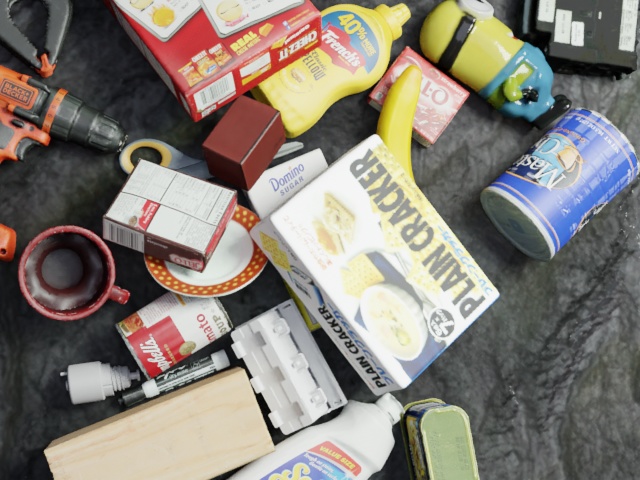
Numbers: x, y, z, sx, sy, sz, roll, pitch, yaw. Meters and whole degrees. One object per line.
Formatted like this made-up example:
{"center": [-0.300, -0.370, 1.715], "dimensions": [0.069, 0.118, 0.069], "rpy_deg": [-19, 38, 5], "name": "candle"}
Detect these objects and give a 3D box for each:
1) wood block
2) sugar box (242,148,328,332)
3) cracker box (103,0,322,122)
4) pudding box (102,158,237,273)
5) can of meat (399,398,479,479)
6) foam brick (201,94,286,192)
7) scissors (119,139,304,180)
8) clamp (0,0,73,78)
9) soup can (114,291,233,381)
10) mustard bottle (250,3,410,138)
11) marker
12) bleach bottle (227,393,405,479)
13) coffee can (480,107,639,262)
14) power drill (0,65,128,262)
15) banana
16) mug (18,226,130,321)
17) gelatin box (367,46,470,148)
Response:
{"center": [-0.160, 0.208, 1.071], "dimensions": [0.206, 0.091, 0.090], "rpy_deg": [-21, 88, -10], "name": "wood block"}
{"center": [-0.007, 0.001, 1.138], "dimensions": [0.093, 0.048, 0.176], "rpy_deg": [-23, 84, -10], "name": "sugar box"}
{"center": [-0.124, -0.250, 1.107], "dimensions": [0.164, 0.072, 0.214], "rpy_deg": [-34, 71, -11], "name": "cracker box"}
{"center": [-0.151, -0.026, 1.078], "dimensions": [0.113, 0.039, 0.090], "rpy_deg": [20, 52, 5], "name": "pudding box"}
{"center": [0.125, 0.220, 1.114], "dimensions": [0.057, 0.084, 0.102], "rpy_deg": [-10, 86, -9], "name": "can of meat"}
{"center": [-0.078, -0.100, 1.107], "dimensions": [0.051, 0.053, 0.078], "rpy_deg": [24, 63, 19], "name": "foam brick"}
{"center": [-0.126, -0.092, 1.144], "dimensions": [0.201, 0.016, 0.096], "rpy_deg": [-31, 88, -10], "name": "scissors"}
{"center": [-0.327, -0.272, 1.122], "dimensions": [0.164, 0.036, 0.210], "rpy_deg": [-10, 85, -13], "name": "clamp"}
{"center": [-0.150, 0.089, 1.096], "dimensions": [0.102, 0.068, 0.068], "rpy_deg": [-31, 89, -11], "name": "soup can"}
{"center": [0.017, -0.199, 1.155], "dimensions": [0.191, 0.058, 0.096], "rpy_deg": [-35, 84, -10], "name": "mustard bottle"}
{"center": [-0.153, 0.146, 1.115], "dimensions": [0.121, 0.020, 0.020], "rpy_deg": [-22, 88, -10], "name": "marker"}
{"center": [-0.020, 0.242, 1.103], "dimensions": [0.250, 0.068, 0.102], "rpy_deg": [-39, 90, -12], "name": "bleach bottle"}
{"center": [0.259, -0.060, 1.152], "dimensions": [0.140, 0.103, 0.103], "rpy_deg": [-42, 91, -10], "name": "coffee can"}
{"center": [-0.313, -0.076, 1.098], "dimensions": [0.184, 0.057, 0.187], "rpy_deg": [24, 80, -5], "name": "power drill"}
{"center": [0.094, -0.086, 1.150], "dimensions": [0.069, 0.037, 0.198], "rpy_deg": [-13, 101, 4], "name": "banana"}
{"center": [-0.247, 0.036, 1.077], "dimensions": [0.117, 0.082, 0.093], "rpy_deg": [23, 85, -18], "name": "mug"}
{"center": [0.107, -0.158, 1.177], "dimensions": [0.089, 0.030, 0.073], "rpy_deg": [37, 81, -3], "name": "gelatin box"}
